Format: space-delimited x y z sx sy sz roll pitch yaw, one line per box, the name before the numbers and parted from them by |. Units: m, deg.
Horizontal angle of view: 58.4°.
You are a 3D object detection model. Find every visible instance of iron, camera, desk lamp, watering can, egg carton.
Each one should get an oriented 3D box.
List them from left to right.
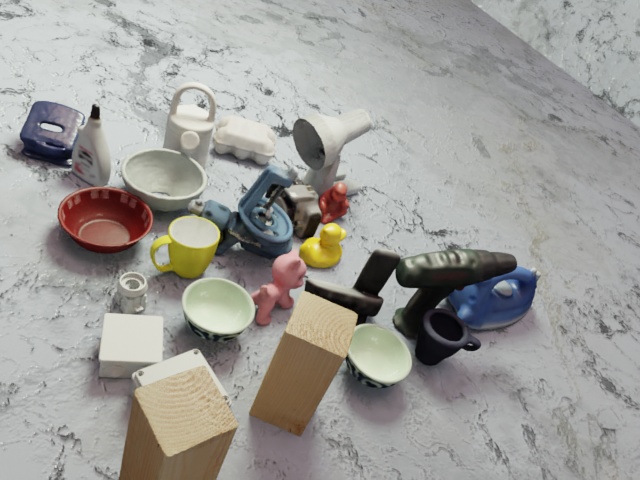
watering can | -0.277 -0.245 1.235 0.101 0.194 0.172 -8 48 -33
egg carton | -0.180 -0.241 1.379 0.150 0.069 0.107 13 40 -13
camera | -0.080 -0.077 1.215 0.137 0.101 0.143 -10 49 -35
desk lamp | 0.025 -0.202 1.321 0.204 0.213 0.117 -19 54 -40
iron | 0.387 0.101 1.211 0.259 0.141 0.118 -2 45 -29

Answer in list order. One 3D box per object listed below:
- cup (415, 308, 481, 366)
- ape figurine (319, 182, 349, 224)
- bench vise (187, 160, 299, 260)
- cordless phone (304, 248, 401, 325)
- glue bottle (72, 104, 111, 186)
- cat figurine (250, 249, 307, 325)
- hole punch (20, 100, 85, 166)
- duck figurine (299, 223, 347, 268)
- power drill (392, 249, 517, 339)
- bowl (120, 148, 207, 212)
cup | 0.229 0.193 1.063 0.118 0.095 0.092 23 38 -1
ape figurine | 0.033 -0.091 1.294 0.078 0.092 0.076 12 40 -14
bench vise | -0.131 -0.053 1.066 0.208 0.219 0.121 -2 45 -28
cordless phone | 0.058 0.070 1.047 0.148 0.185 0.094 13 40 -13
glue bottle | -0.438 -0.187 1.104 0.078 0.173 0.037 28 39 6
cat figurine | -0.072 0.074 1.031 0.067 0.117 0.128 37 40 16
hole punch | -0.535 -0.215 1.153 0.109 0.091 0.101 14 40 -12
duck figurine | 0.011 0.004 1.179 0.105 0.086 0.077 -13 51 -37
power drill | 0.234 0.096 1.087 0.230 0.208 0.075 4 42 -22
bowl | -0.316 -0.109 1.154 0.168 0.074 0.167 14 39 -12
